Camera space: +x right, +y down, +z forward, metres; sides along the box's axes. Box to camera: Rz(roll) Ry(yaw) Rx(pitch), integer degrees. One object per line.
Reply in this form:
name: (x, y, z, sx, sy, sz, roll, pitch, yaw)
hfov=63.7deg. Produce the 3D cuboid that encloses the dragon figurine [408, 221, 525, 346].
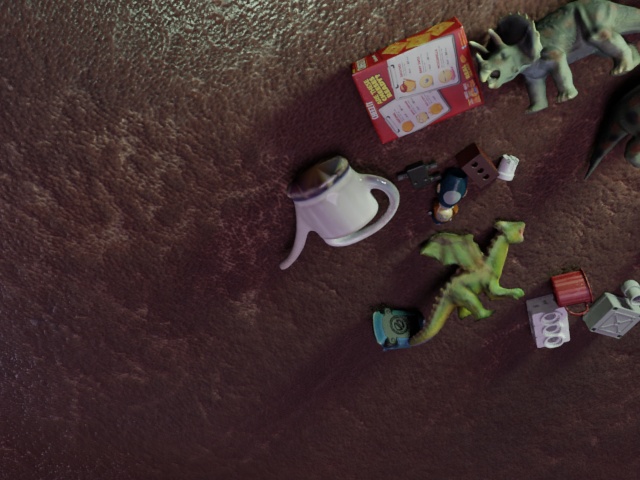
dragon figurine: (0.342, 0.089, 1.288, 0.407, 0.123, 0.242, -32, 95, 14)

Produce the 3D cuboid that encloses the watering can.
watering can: (0.004, -0.058, 1.159, 0.345, 0.106, 0.221, -27, 123, 18)
